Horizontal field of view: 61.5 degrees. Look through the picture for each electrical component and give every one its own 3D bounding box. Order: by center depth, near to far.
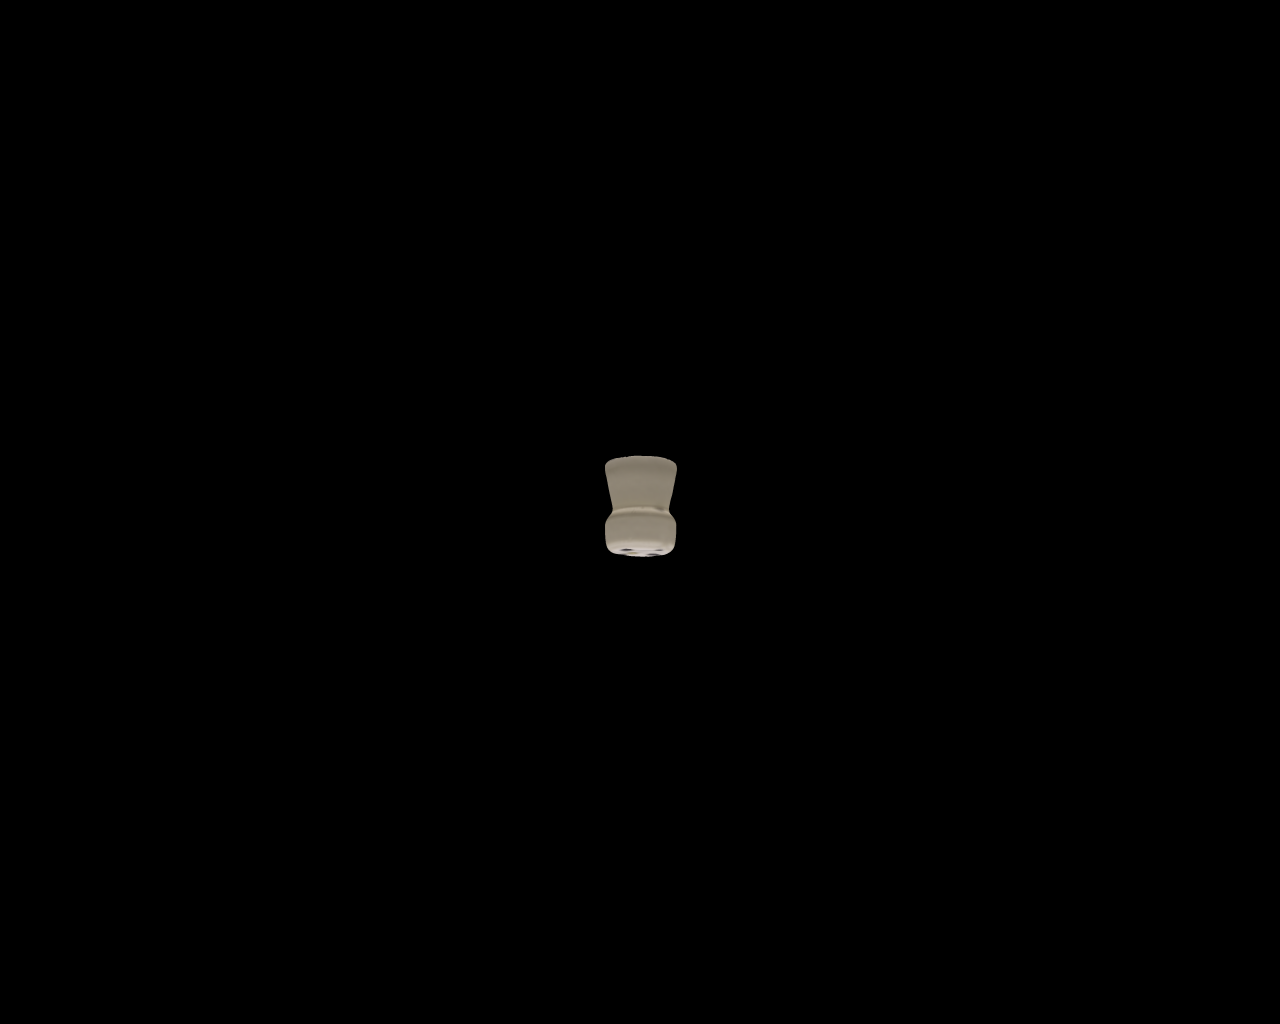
[{"bbox_3d":[0.001,-0.003,0.650,0.045,0.055,0.045,0,-11,0],"label":"electrical component"}]
